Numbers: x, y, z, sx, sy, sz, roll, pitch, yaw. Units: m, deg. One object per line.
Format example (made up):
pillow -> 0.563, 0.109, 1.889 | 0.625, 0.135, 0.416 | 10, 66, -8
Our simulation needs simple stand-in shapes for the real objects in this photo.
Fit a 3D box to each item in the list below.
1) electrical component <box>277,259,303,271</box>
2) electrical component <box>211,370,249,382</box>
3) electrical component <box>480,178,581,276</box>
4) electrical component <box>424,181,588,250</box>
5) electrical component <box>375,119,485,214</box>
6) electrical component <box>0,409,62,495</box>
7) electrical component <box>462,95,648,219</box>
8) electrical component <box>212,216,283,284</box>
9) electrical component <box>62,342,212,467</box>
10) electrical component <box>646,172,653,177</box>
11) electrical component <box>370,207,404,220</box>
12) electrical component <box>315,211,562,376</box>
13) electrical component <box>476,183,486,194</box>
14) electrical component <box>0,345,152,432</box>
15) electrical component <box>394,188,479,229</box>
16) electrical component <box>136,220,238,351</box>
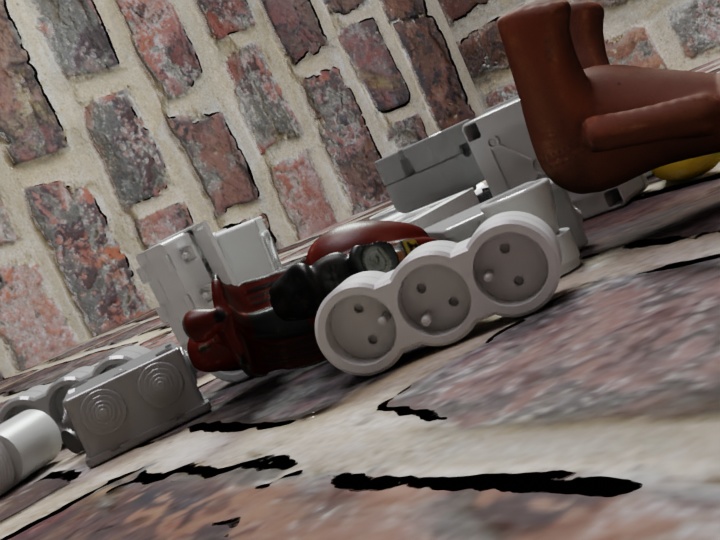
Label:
electrical component -> -0.035, 0.018, 0.891 | 0.109, 0.056, 0.109 | -23, 5, 17
electrical component -> -0.047, 0.034, 0.797 | 0.138, 0.052, 0.074 | -22, 5, 22
electrical component -> 0.103, -0.022, 0.647 | 0.045, 0.055, 0.045 | -24, 4, 2
electrical component -> 0.097, -0.022, 0.726 | 0.100, 0.048, 0.100 | -24, 5, -6
electrical component -> 0.065, -0.086, 0.944 | 0.054, 0.059, 0.095 | -28, 6, -36
electrical component -> -0.254, 0.133, 0.769 | 0.043, 0.043, 0.081 | -22, 5, 20
electrical component -> 0.154, -0.091, 0.854 | 0.109, 0.108, 0.056 | -20, 9, 40
electrical component -> -0.109, 0.005, 1.100 | 0.056, 0.108, 0.108 | -21, 5, 1
electrical component -> -0.156, 0.089, 0.743 | 0.100, 0.048, 0.100 | -25, 5, -12
electrical component -> 0.258, -0.120, 0.960 | 0.054, 0.059, 0.095 | -22, 5, 28
electrical component -> 0.046, -0.035, 1.062 | 0.054, 0.059, 0.095 | -24, 5, 7
electrical component -> 0.046, 0.009, 0.601 | 0.138, 0.052, 0.074 | -23, 5, 14
electrical component -> 0.110, -0.060, 1.117 | 0.055, 0.045, 0.045 | -26, 5, -12
electrical component -> -0.221, 0.104, 0.879 | 0.138, 0.052, 0.073 | -23, 4, 10
electrical component -> 0.048, -0.014, 0.826 | 0.078, 0.057, 0.113 | -21, 6, 36
electrical component -> -0.151, 0.025, 0.995 | 0.079, 0.121, 0.063 | -20, 9, 38
